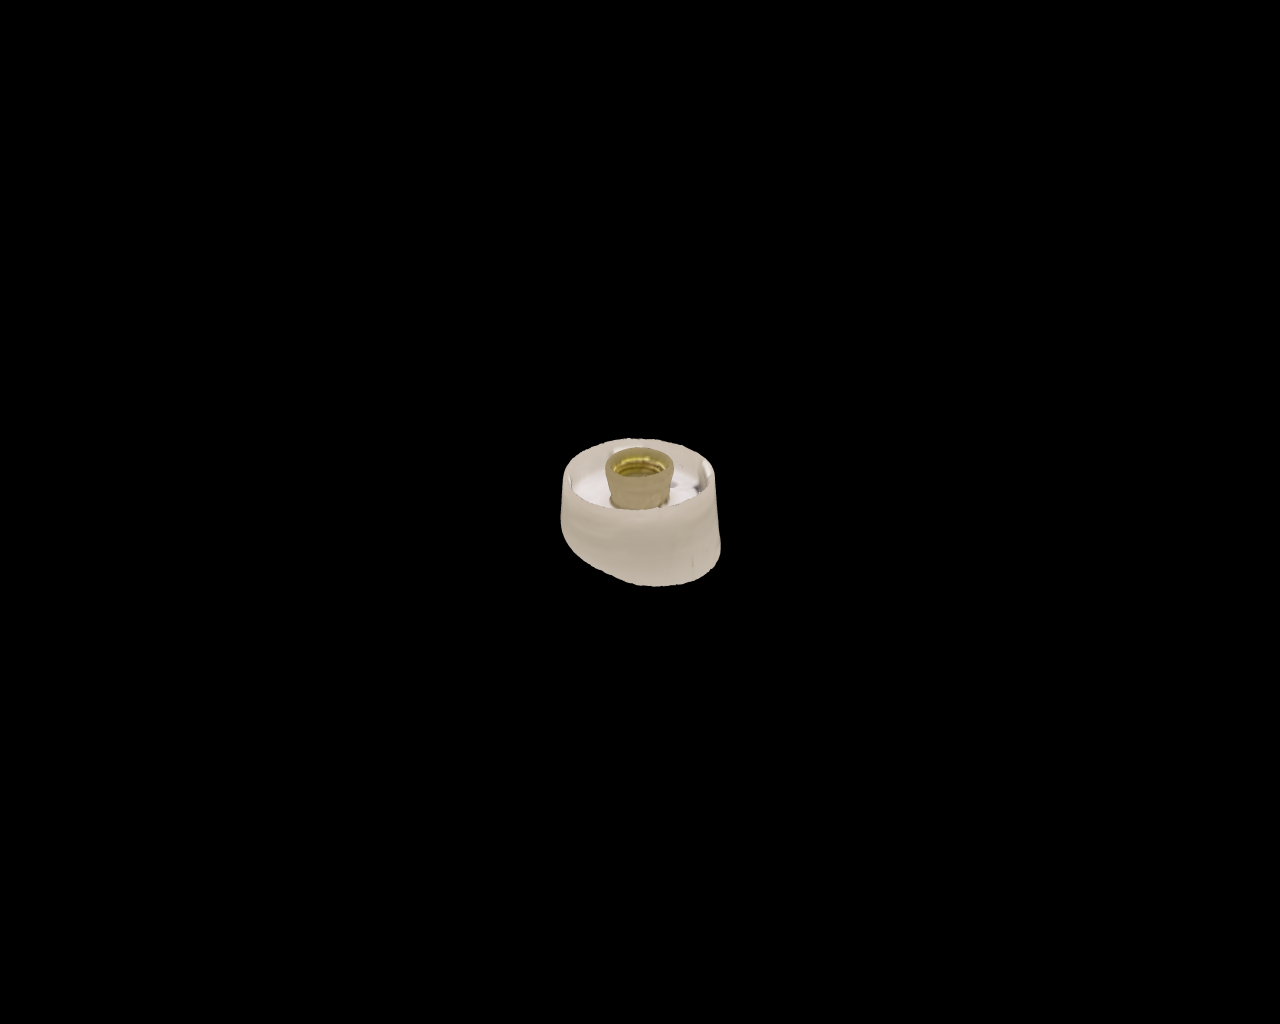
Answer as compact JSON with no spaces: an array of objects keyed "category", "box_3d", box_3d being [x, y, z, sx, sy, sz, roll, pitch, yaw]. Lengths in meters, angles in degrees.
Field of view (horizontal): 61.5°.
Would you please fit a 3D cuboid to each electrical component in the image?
[{"category":"electrical component","box_3d":[0.001,-0.003,0.650,0.099,0.064,0.099,0,31,0]}]
